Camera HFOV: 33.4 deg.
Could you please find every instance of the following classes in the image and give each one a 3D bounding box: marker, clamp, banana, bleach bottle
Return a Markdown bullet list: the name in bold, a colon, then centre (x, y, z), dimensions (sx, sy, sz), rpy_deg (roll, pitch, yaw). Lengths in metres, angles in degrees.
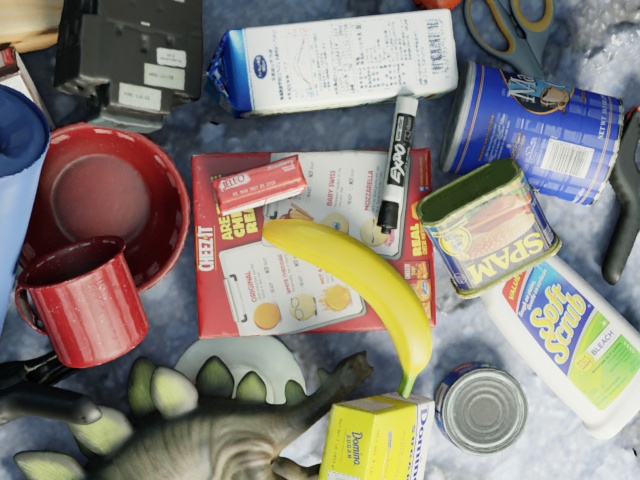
- **marker**: centre (0.067, -0.064, 0.928), dimensions (0.020, 0.020, 0.121), rpy_deg (10, 85, -7)
- **clamp**: centre (-0.254, 0.131, 0.911), dimensions (0.210, 0.164, 0.036), rpy_deg (-19, 109, 6)
- **clamp**: centre (0.308, -0.040, 1.017), dimensions (0.120, 0.039, 0.171), rpy_deg (-18, 88, -12)
- **banana**: centre (0.036, 0.044, 0.915), dimensions (0.069, 0.037, 0.198), rpy_deg (-41, 94, -4)
- **bleach bottle**: centre (0.202, 0.066, 0.997), dimensions (0.251, 0.068, 0.102), rpy_deg (42, 89, -3)

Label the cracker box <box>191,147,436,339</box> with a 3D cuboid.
- **cracker box**: centre (-0.006, 0.001, 0.967), dimensions (0.213, 0.072, 0.164), rpy_deg (-2, 90, -5)

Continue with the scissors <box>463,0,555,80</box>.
- **scissors**: centre (0.216, -0.165, 1.015), dimensions (0.096, 0.016, 0.201), rpy_deg (-41, 95, -4)

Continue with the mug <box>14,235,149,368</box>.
- **mug**: centre (-0.204, 0.054, 0.893), dimensions (0.117, 0.093, 0.081), rpy_deg (-8, 113, 22)

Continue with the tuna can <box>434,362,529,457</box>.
- **tuna can**: centre (0.152, 0.160, 1.006), dimensions (0.086, 0.034, 0.086), rpy_deg (0, 92, -6)

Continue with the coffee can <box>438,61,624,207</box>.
- **coffee can**: centre (0.188, -0.095, 0.962), dimensions (0.140, 0.103, 0.103), rpy_deg (14, 90, 0)

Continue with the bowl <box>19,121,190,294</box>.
- **bowl**: centre (-0.196, -0.028, 0.945), dimensions (0.162, 0.055, 0.162), rpy_deg (-1, 103, -6)

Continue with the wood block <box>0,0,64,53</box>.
- **wood block**: centre (-0.307, -0.196, 0.868), dimensions (0.205, 0.091, 0.090), rpy_deg (-18, 95, -42)

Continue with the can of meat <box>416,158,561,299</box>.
- **can of meat**: centre (0.144, -0.012, 0.921), dimensions (0.102, 0.057, 0.084), rpy_deg (-28, 116, 6)

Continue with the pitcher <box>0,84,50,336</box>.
- **pitcher**: centre (-0.298, 0.003, 0.847), dimensions (0.145, 0.149, 0.243), rpy_deg (35, 131, 16)

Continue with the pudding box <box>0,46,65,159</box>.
- **pudding box**: centre (-0.281, -0.102, 0.918), dimensions (0.090, 0.113, 0.039), rpy_deg (-22, 54, -6)

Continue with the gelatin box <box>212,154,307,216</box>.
- **gelatin box**: centre (-0.051, -0.045, 0.881), dimensions (0.073, 0.089, 0.030), rpy_deg (-17, 90, -4)

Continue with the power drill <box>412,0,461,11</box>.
- **power drill**: centre (0.107, -0.327, 0.978), dimensions (0.187, 0.057, 0.184), rpy_deg (43, 87, -5)

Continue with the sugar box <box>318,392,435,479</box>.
- **sugar box**: centre (0.053, 0.185, 0.927), dimensions (0.048, 0.176, 0.093), rpy_deg (10, 90, 25)
